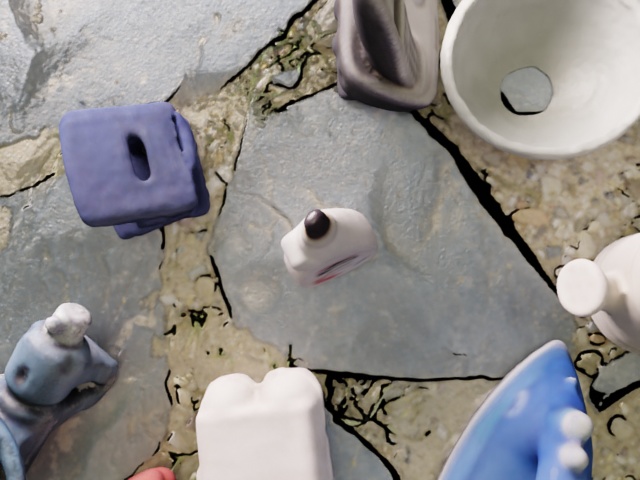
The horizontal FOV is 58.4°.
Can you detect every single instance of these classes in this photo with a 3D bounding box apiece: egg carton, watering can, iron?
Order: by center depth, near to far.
[{"bbox_3d":[0.253,0.033,0.383,0.173,0.194,0.101,-24,79,2],"label":"watering can"},{"bbox_3d":[0.144,0.193,0.396,0.118,0.141,0.258,19,83,9],"label":"iron"},{"bbox_3d":[-0.043,0.180,0.455,0.107,0.069,0.150,-9,80,5],"label":"egg carton"}]

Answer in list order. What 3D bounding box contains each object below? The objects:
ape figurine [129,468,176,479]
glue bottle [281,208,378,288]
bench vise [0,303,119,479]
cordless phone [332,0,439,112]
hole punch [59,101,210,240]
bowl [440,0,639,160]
[{"bbox_3d":[-0.144,0.221,0.447,0.076,0.092,0.078,17,83,9],"label":"ape figurine"},{"bbox_3d":[0.004,0.002,0.425,0.078,0.173,0.037,-30,79,1],"label":"glue bottle"},{"bbox_3d":[-0.259,0.132,0.409,0.121,0.220,0.207,17,83,9],"label":"bench vise"},{"bbox_3d":[0.053,-0.194,0.445,0.094,0.185,0.147,-2,81,6],"label":"cordless phone"},{"bbox_3d":[-0.157,-0.066,0.495,0.101,0.091,0.108,-18,79,3],"label":"hole punch"},{"bbox_3d":[0.183,-0.138,0.479,0.167,0.075,0.167,-1,81,6],"label":"bowl"}]
